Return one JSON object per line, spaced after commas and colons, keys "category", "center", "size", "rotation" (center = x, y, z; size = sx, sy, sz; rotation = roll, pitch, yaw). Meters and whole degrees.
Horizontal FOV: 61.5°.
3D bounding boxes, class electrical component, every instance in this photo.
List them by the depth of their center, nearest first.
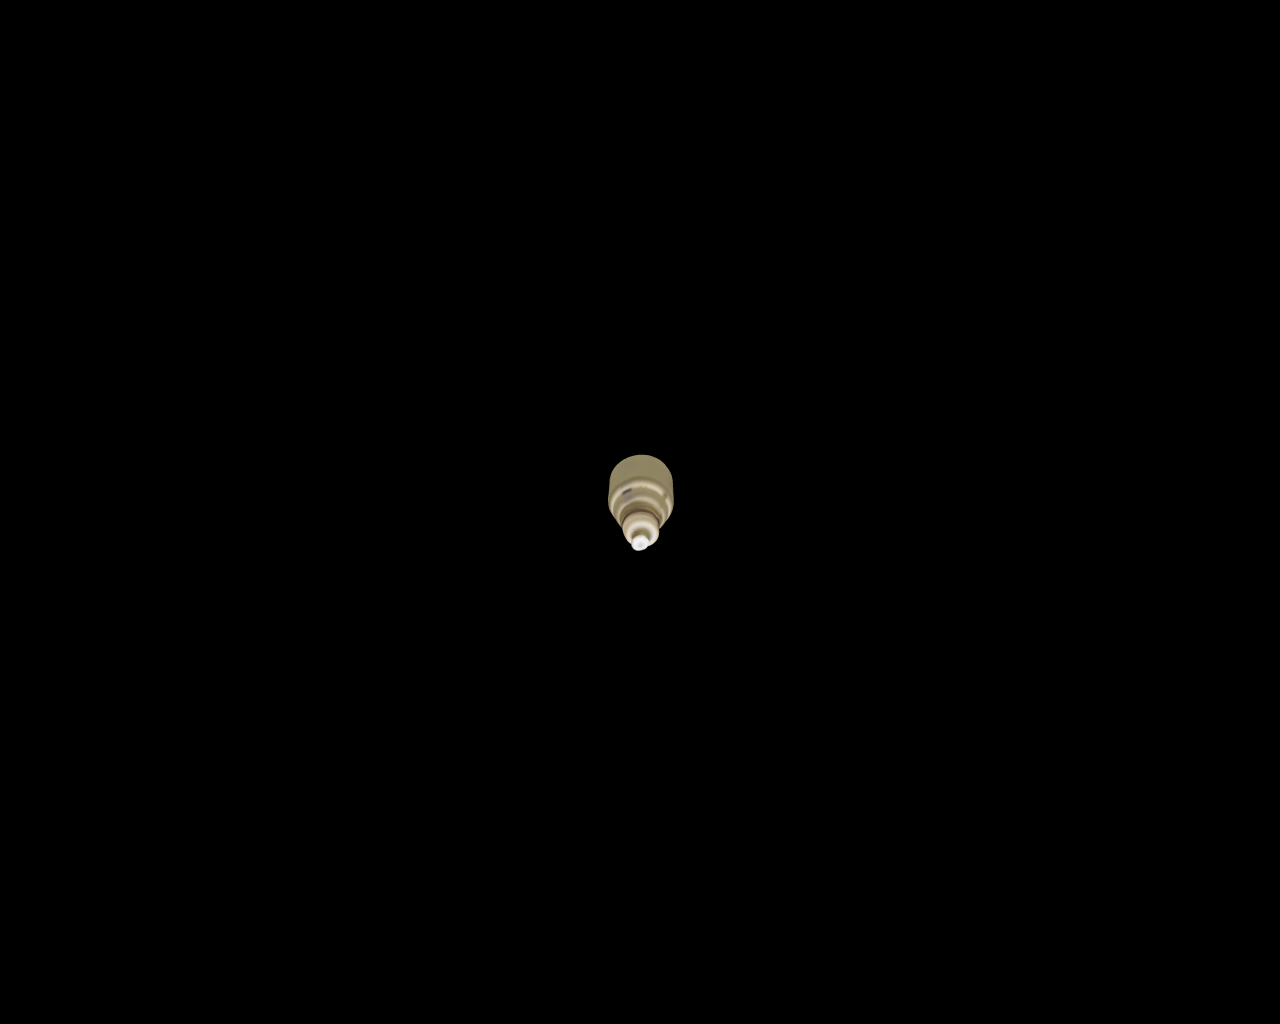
{"category": "electrical component", "center": [0.001, -0.003, 0.650], "size": [0.040, 0.040, 0.078], "rotation": [0, 35, 0]}
